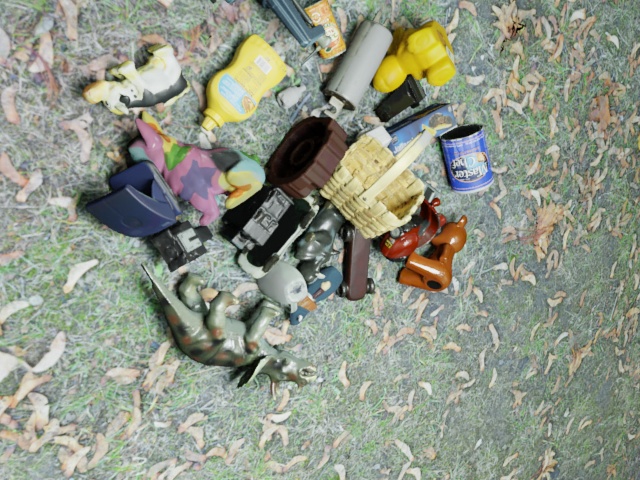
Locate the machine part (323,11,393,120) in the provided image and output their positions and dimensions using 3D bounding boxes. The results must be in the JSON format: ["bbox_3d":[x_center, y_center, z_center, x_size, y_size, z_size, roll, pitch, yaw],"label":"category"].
[{"bbox_3d":[0.079,-0.356,1.100,0.079,0.079,0.243,30,85,-33],"label":"machine part"}]

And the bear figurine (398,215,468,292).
[{"bbox_3d":[0.284,0.024,1.313,0.132,0.120,0.196,18,60,7],"label":"bear figurine"}]

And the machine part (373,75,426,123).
[{"bbox_3d":[0.180,-0.312,1.197,0.139,0.039,0.084,-39,124,-19],"label":"machine part"}]

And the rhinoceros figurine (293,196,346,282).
[{"bbox_3d":[-0.002,-0.003,1.147,0.112,0.073,0.190,30,82,-46],"label":"rhinoceros figurine"}]

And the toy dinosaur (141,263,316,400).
[{"bbox_3d":[-0.196,0.188,1.055,0.404,0.131,0.192,25,88,-27],"label":"toy dinosaur"}]

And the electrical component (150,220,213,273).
[{"bbox_3d":[-0.249,0.004,0.995,0.048,0.119,0.074,-28,99,21],"label":"electrical component"}]

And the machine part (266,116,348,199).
[{"bbox_3d":[-0.025,-0.159,1.034,0.056,0.180,0.179,39,81,-33],"label":"machine part"}]

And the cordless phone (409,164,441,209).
[{"bbox_3d":[0.197,-0.089,1.239,0.184,0.089,0.146,27,87,-37],"label":"cordless phone"}]

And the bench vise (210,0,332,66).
[{"bbox_3d":[-0.075,-0.431,0.949,0.240,0.129,0.224,51,52,-9],"label":"bench vise"}]

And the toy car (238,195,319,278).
[{"bbox_3d":[-0.085,-0.014,1.084,0.073,0.056,0.201,39,84,4],"label":"toy car"}]

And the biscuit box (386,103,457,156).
[{"bbox_3d":[0.215,-0.247,1.219,0.203,0.063,0.059,-31,115,-22],"label":"biscuit box"}]

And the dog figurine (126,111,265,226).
[{"bbox_3d":[-0.226,-0.143,0.943,0.191,0.109,0.219,-33,115,8],"label":"dog figurine"}]

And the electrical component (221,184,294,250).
[{"bbox_3d":[-0.127,-0.045,1.032,0.058,0.115,0.134,43,77,-29],"label":"electrical component"}]

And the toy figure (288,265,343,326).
[{"bbox_3d":[-0.017,0.121,1.172,0.154,0.058,0.064,-43,155,-16],"label":"toy figure"}]

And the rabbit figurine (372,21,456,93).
[{"bbox_3d":[0.181,-0.381,1.124,0.121,0.173,0.162,37,38,-34],"label":"rabbit figurine"}]

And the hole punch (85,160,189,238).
[{"bbox_3d":[-0.308,-0.055,0.899,0.115,0.142,0.092,58,29,-23],"label":"hole punch"}]

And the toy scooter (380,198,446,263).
[{"bbox_3d":[0.215,-0.030,1.198,0.184,0.075,0.135,-28,152,-20],"label":"toy scooter"}]

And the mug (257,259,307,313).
[{"bbox_3d":[-0.072,0.102,1.107,0.081,0.107,0.109,-16,108,-26],"label":"mug"}]

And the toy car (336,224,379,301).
[{"bbox_3d":[0.084,0.042,1.218,0.089,0.053,0.202,-5,109,-21],"label":"toy car"}]

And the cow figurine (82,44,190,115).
[{"bbox_3d":[-0.306,-0.253,0.902,0.167,0.068,0.098,-36,124,-18],"label":"cow figurine"}]
